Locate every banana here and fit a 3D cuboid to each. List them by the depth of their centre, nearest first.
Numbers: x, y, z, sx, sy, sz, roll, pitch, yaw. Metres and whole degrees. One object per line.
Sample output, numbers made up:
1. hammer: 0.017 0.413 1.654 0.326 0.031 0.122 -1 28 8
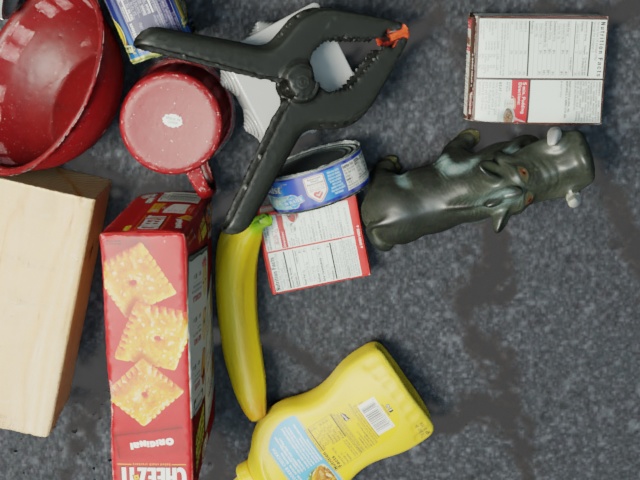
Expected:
1. banana: -0.067 0.058 0.911 0.037 0.070 0.198 -7 116 -18

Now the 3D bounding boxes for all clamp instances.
1. clamp: -0.020 -0.108 0.817 0.209 0.036 0.164 -21 102 -19

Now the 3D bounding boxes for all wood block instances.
1. wood block: -0.242 0.046 0.893 0.090 0.091 0.206 13 103 -5

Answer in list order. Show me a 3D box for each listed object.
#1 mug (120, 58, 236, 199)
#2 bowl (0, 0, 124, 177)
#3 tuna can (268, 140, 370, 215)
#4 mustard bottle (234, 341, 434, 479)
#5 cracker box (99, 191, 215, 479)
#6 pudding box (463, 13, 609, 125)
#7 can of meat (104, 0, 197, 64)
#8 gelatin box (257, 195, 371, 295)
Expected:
1. mug: -0.112 -0.088 0.866 0.093 0.081 0.117 -18 103 3
2. bowl: -0.206 -0.119 0.843 0.055 0.162 0.162 25 106 -47
3. tuna can: -0.003 -0.052 0.875 0.086 0.086 0.034 -17 106 3
4. mustard bottle: -0.002 0.178 0.946 0.192 0.058 0.096 -34 103 7
5. cracker box: -0.128 0.079 0.865 0.072 0.164 0.214 1 104 1
6. pudding box: 0.178 -0.141 0.880 0.113 0.039 0.090 0 103 -3
7. can of meat: -0.136 -0.187 0.832 0.057 0.102 0.084 -21 105 3
8. gelatin box: -0.006 0.001 0.917 0.089 0.030 0.073 -11 105 2
